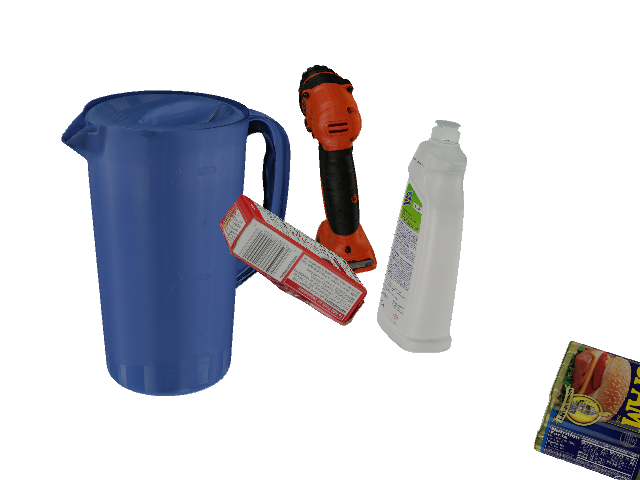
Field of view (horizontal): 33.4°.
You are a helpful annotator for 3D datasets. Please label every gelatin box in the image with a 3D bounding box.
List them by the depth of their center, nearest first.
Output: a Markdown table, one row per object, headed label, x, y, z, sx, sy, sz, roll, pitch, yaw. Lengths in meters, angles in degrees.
| label | x | y | z | sx | sy | sz | roll | pitch | yaw |
| --- | --- | --- | --- | --- | --- | --- | --- | --- | --- |
| gelatin box | -0.018 | 0.012 | 0.673 | 0.089 | 0.030 | 0.073 | 34 | 6 | -16 |

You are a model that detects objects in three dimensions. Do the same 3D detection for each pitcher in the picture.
| label | x | y | z | sx | sy | sz | roll | pitch | yaw |
| --- | --- | --- | --- | --- | --- | --- | --- | --- | --- |
| pitcher | -0.117 | 0.000 | 0.895 | 0.149 | 0.243 | 0.144 | 9 | 22 | 17 |

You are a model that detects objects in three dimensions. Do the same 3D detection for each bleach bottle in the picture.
| label | x | y | z | sx | sy | sz | roll | pitch | yaw |
| --- | --- | --- | --- | --- | --- | --- | --- | --- | --- |
| bleach bottle | 0.123 | -0.007 | 1.195 | 0.068 | 0.251 | 0.103 | 1 | 20 | -23 |

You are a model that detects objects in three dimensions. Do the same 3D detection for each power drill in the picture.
| label | x | y | z | sx | sy | sz | roll | pitch | yaw |
| --- | --- | --- | --- | --- | --- | --- | --- | --- | --- |
| power drill | 0.012 | -0.072 | 1.058 | 0.057 | 0.188 | 0.184 | -9 | 22 | -1 |

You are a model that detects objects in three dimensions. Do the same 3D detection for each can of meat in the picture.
| label | x | y | z | sx | sy | sz | roll | pitch | yaw |
| --- | --- | --- | --- | --- | --- | --- | --- | --- | --- |
| can of meat | 0.217 | 0.130 | 0.810 | 0.084 | 0.057 | 0.102 | 17 | 40 | 18 |
